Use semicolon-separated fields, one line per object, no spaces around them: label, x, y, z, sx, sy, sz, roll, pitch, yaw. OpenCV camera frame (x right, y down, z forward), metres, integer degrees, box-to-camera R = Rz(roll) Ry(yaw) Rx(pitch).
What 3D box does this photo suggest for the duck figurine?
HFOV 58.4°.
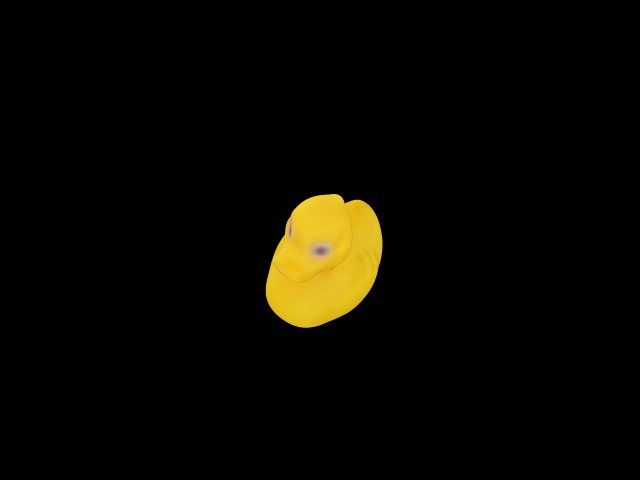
duck figurine;0.004;0.001;0.400;0.077;0.086;0.105;33;62;21
